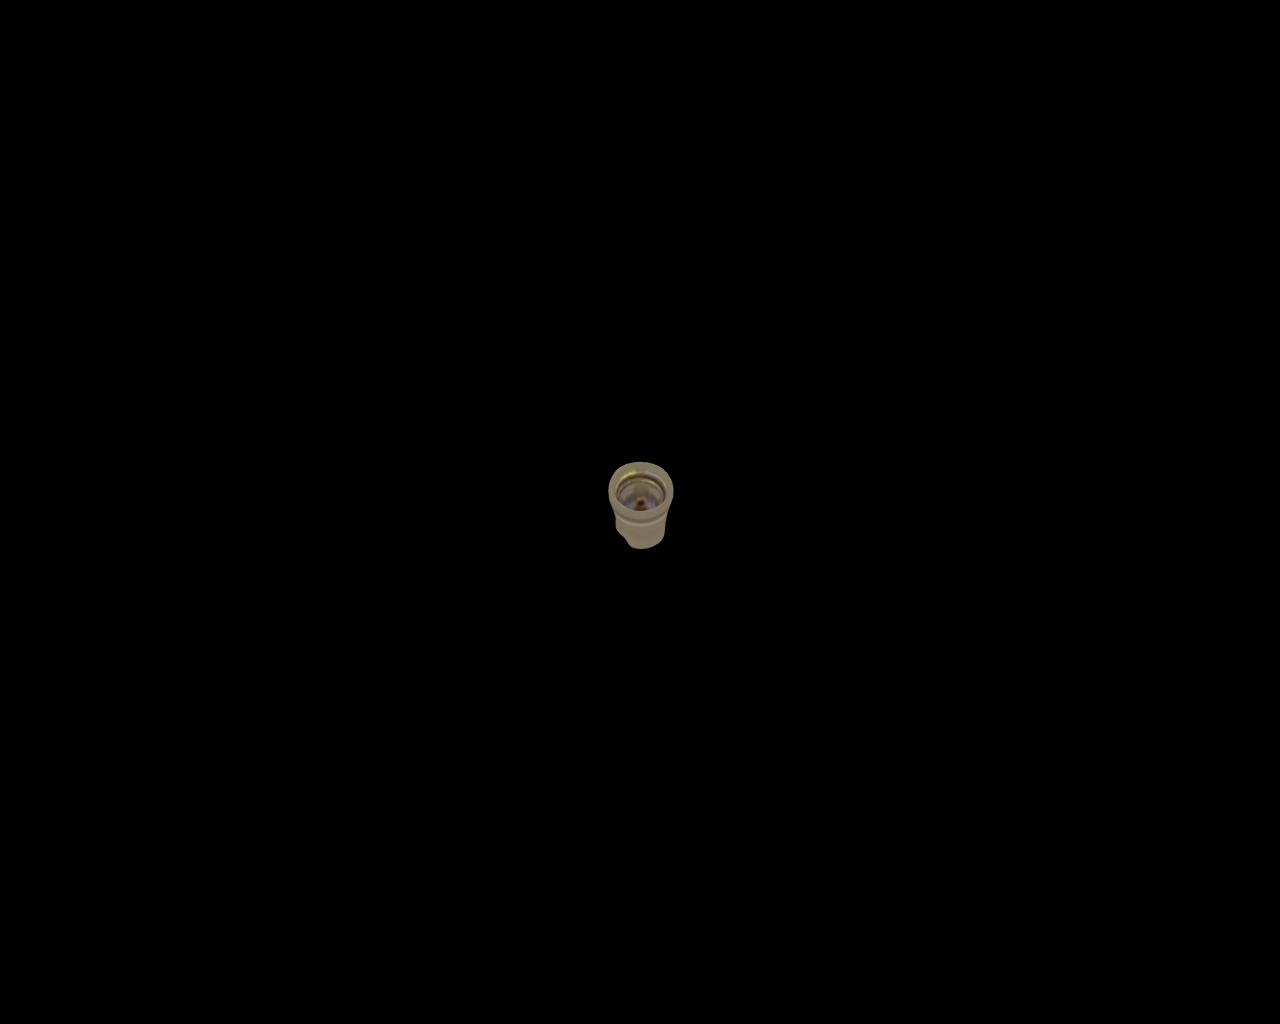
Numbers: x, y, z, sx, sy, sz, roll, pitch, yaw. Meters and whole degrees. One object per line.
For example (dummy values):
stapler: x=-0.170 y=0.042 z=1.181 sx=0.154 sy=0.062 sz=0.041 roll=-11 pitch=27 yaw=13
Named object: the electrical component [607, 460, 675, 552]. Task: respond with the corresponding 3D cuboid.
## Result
electrical component: x=0.001 y=-0.003 z=0.650 sx=0.040 sy=0.040 sz=0.046 roll=0 pitch=-36 yaw=0
